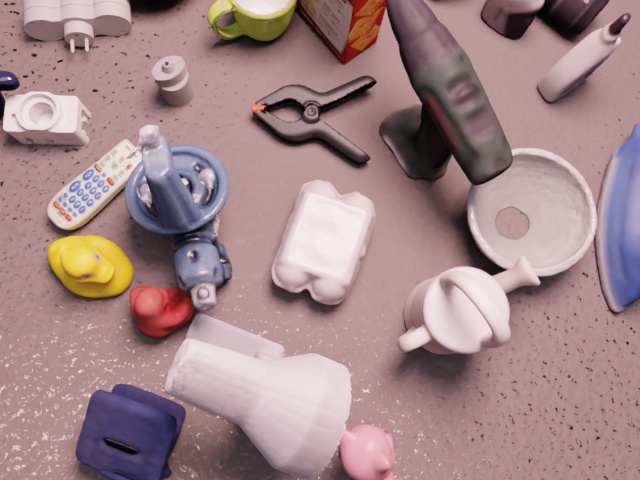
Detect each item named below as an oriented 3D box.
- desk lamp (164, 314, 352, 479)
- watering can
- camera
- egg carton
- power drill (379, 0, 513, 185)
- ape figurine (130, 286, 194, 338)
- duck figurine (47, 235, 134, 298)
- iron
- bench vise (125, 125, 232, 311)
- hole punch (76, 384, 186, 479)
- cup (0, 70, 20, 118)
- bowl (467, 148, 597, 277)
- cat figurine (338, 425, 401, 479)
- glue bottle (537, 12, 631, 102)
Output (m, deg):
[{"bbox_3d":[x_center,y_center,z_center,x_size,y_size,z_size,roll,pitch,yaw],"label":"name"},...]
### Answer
[{"bbox_3d":[-0.077,0.160,0.621,0.203,0.213,0.118,21,79,1],"label":"desk lamp"},{"bbox_3d":[0.170,0.076,0.661,0.101,0.194,0.173,37,80,4],"label":"watering can"},{"bbox_3d":[0.324,-0.347,0.796,0.137,0.101,0.143,41,80,4],"label":"camera"},{"bbox_3d":[0.007,0.003,0.728,0.107,0.069,0.150,18,79,0],"label":"egg carton"},{"bbox_3d":[0.135,-0.159,0.695,0.076,0.208,0.229,-32,83,-8],"label":"power drill"},{"bbox_3d":[-0.197,0.080,0.690,0.078,0.092,0.076,33,79,3],"label":"ape figurine"},{"bbox_3d":[-0.287,0.028,0.697,0.104,0.086,0.077,24,79,1],"label":"duck figurine"},{"bbox_3d":[0.439,-0.035,0.725,0.118,0.141,0.258,18,79,0],"label":"iron"},{"bbox_3d":[-0.146,-0.033,0.649,0.121,0.219,0.207,-32,83,-8],"label":"bench vise"},{"bbox_3d":[-0.218,0.229,0.662,0.108,0.091,0.101,20,79,0],"label":"hole punch"},{"bbox_3d":[-0.428,-0.188,0.723,0.118,0.095,0.092,-3,80,-4],"label":"cup"},{"bbox_3d":[0.263,-0.030,0.748,0.167,0.074,0.167,1,80,-3],"label":"bowl"},{"bbox_3d":[0.063,0.265,0.659,0.067,0.117,0.128,-23,82,-7],"label":"cat figurine"},{"bbox_3d":[0.350,-0.242,0.742,0.078,0.173,0.037,-33,83,-8],"label":"glue bottle"}]
